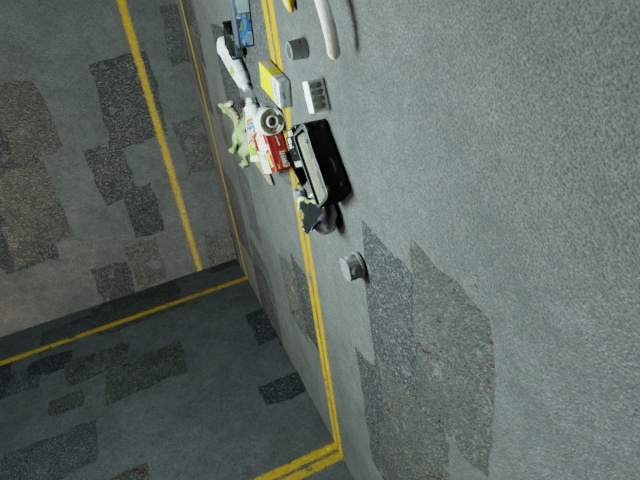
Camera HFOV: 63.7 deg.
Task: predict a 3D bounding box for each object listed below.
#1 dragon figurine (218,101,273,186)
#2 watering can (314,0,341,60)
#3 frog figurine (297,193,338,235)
[{"bbox_3d":[-0.301,-0.437,2.175,0.415,0.124,0.237,47,149,21],"label":"dragon figurine"},{"bbox_3d":[-0.007,-0.558,1.031,0.339,0.104,0.229,91,156,-49],"label":"watering can"},{"bbox_3d":[0.005,-0.079,1.574,0.139,0.121,0.159,58,-163,15],"label":"frog figurine"}]
